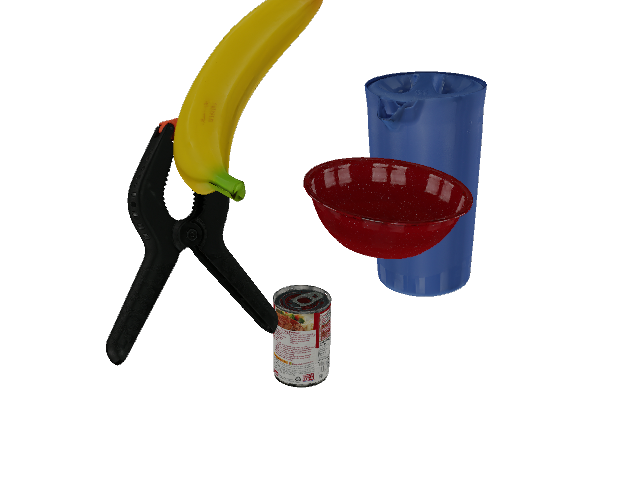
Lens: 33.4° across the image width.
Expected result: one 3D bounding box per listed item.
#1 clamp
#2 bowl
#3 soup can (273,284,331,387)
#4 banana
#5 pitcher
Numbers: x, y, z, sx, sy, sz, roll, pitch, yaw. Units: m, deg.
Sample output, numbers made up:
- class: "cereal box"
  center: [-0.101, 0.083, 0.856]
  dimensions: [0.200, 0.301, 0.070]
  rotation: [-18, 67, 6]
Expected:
- class: "clamp"
  center: [-0.111, -0.001, 0.939]
  dimensions: [0.164, 0.210, 0.036]
  rotation: [-1, 0, -33]
- class: "bowl"
  center: [0.061, -0.026, 1.019]
  dimensions: [0.162, 0.055, 0.162]
  rotation: [5, 25, -2]
- class: "soup can"
  center: [-0.022, 0.112, 1.252]
  dimensions: [0.068, 0.102, 0.068]
  rotation: [1, 25, -1]
- class: "banana"
  center: [-0.051, -0.095, 0.683]
  dimensions: [0.070, 0.197, 0.037]
  rotation: [3, -37, 19]
- class: "pitcher"
  center: [0.125, -0.068, 1.216]
  dimensions: [0.149, 0.243, 0.145]
  rotation: [-5, 22, -8]
